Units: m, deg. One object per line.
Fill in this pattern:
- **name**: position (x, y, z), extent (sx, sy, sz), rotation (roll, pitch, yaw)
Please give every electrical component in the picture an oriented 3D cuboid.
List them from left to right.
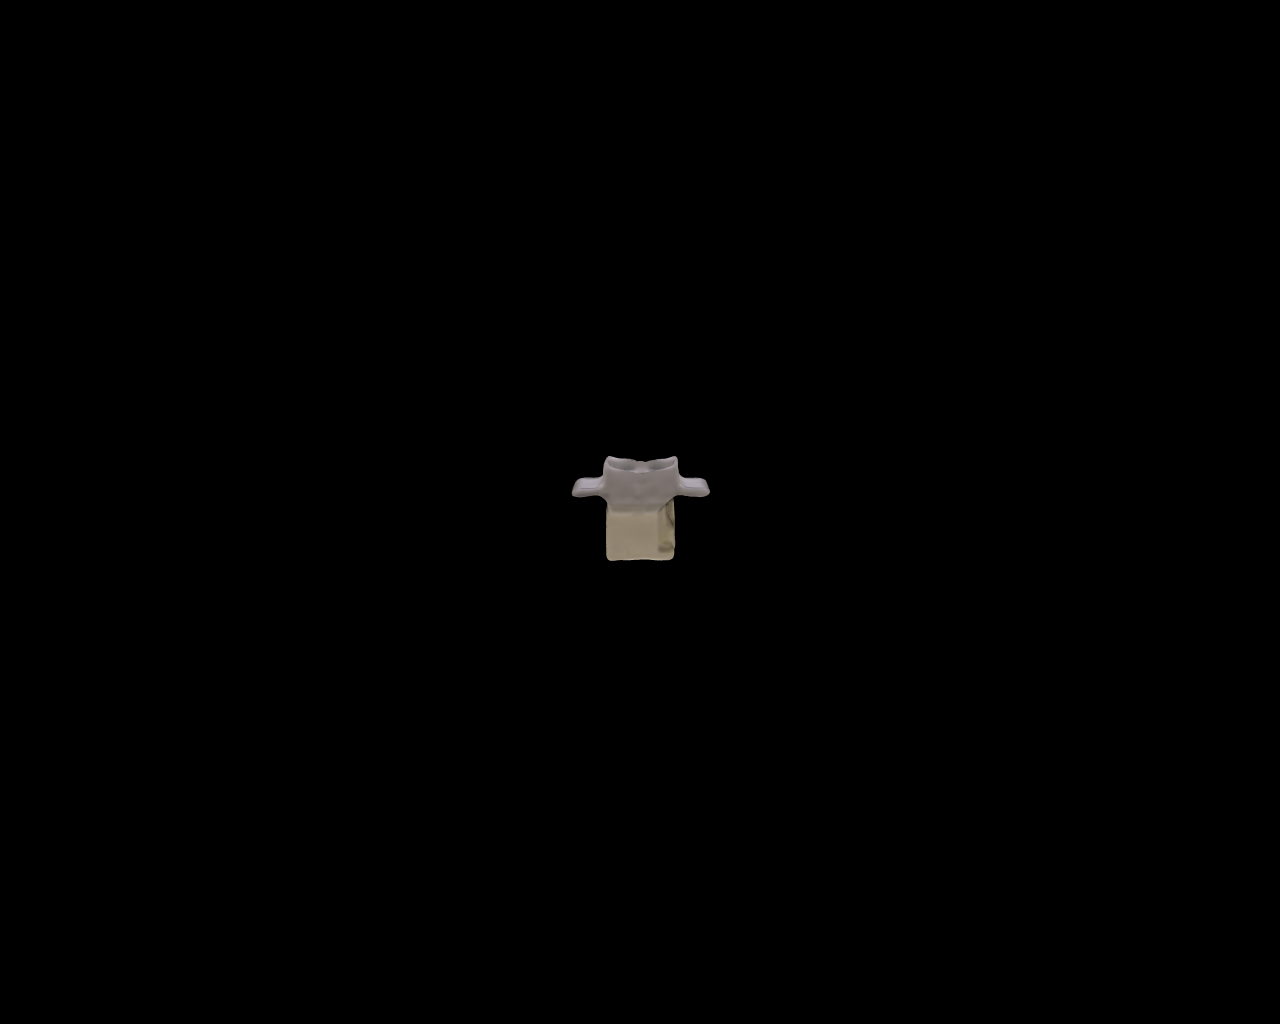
- **electrical component**: position (0.001, -0.003, 0.650), extent (0.081, 0.063, 0.042), rotation (0, 11, 2)
